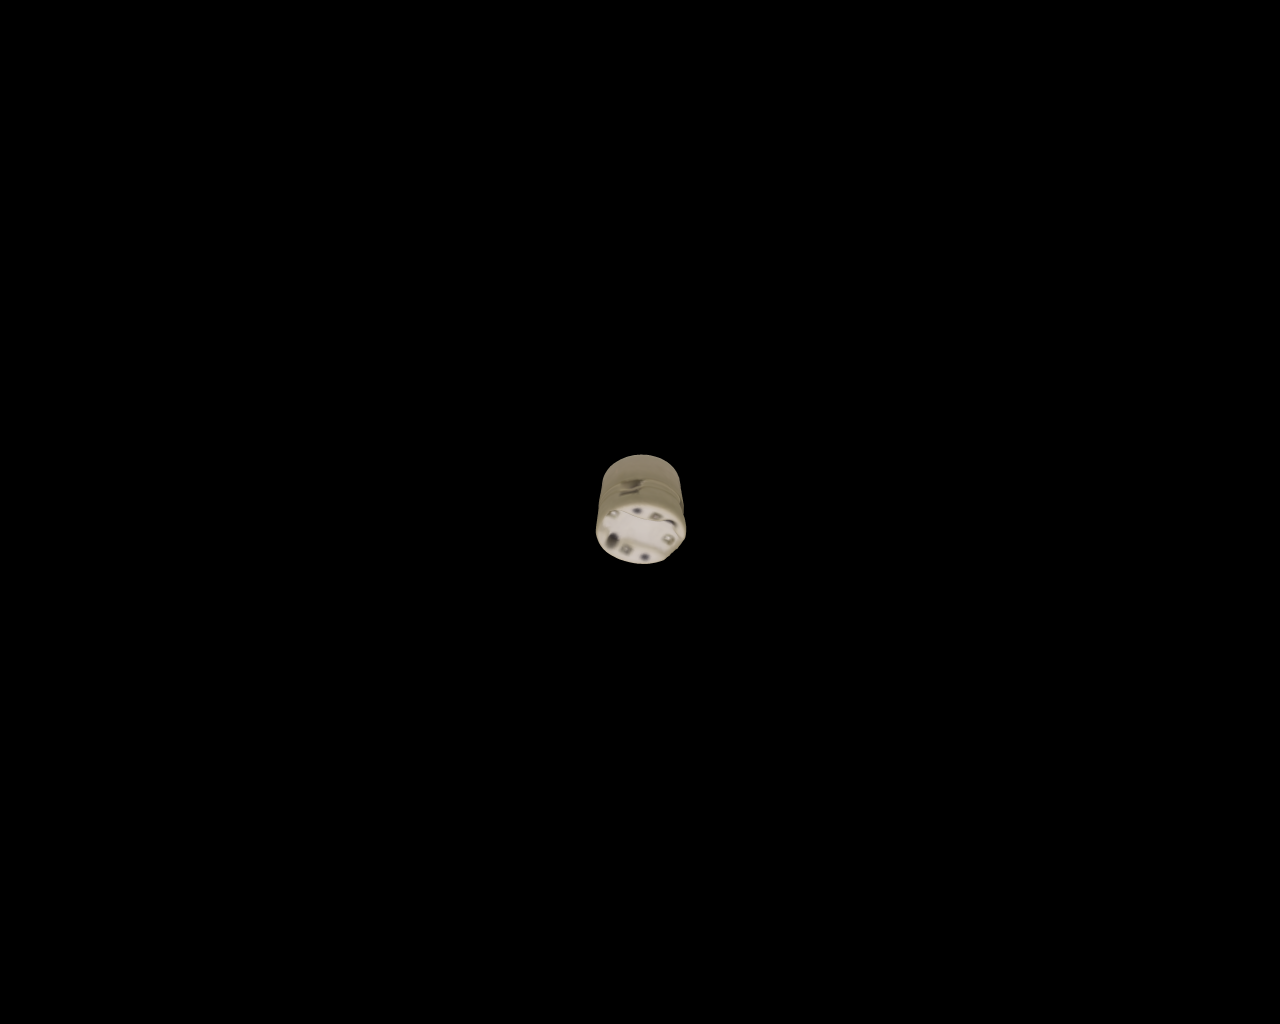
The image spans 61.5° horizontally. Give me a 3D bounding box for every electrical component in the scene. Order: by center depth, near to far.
[{"bbox_3d":[0.001,-0.003,0.650,0.055,0.055,0.047,0,44,0],"label":"electrical component"}]
